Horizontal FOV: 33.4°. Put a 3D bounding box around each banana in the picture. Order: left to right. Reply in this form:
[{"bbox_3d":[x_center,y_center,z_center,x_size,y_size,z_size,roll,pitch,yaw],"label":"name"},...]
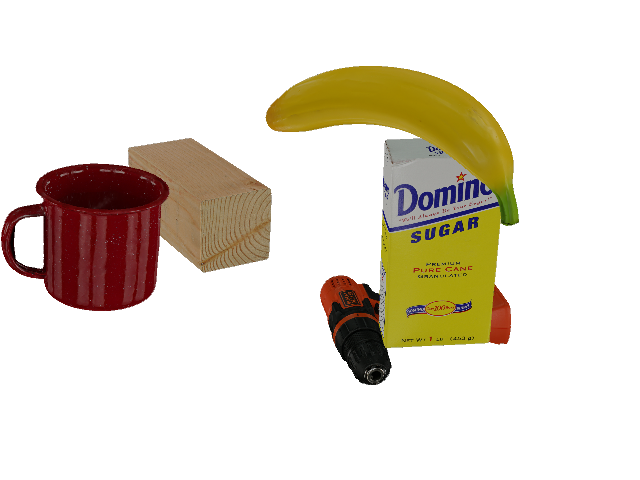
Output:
[{"bbox_3d":[0.045,-0.075,0.669,0.198,0.070,0.037,26,11,33],"label":"banana"}]

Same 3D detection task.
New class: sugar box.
[{"bbox_3d":[0.097,0.004,0.873,0.093,0.176,0.048,-3,31,-4],"label":"sugar box"}]

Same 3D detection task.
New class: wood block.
[{"bbox_3d":[-0.148,-0.047,1.279,0.090,0.090,0.206,-12,27,-30],"label":"wood block"}]

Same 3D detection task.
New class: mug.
[{"bbox_3d":[-0.168,-0.001,0.765,0.117,0.081,0.093,-5,26,-26],"label":"mug"}]

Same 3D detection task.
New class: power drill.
[{"bbox_3d":[0.102,0.085,1.136,0.187,0.057,0.184,-5,28,-10],"label":"power drill"}]
